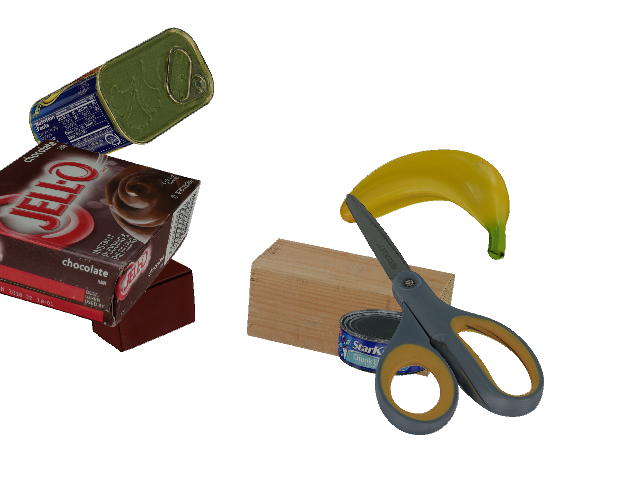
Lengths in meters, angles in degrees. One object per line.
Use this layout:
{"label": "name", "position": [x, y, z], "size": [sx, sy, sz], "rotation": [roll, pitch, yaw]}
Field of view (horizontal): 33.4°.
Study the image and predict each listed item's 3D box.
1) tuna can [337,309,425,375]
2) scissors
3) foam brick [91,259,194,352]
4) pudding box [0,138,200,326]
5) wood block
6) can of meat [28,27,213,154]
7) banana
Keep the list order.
{"label": "tuna can", "position": [0.058, 0.091, 0.960], "size": [0.086, 0.034, 0.086], "rotation": [4, 14, -1]}
{"label": "scissors", "position": [0.040, 0.041, 0.609], "size": [0.096, 0.016, 0.202], "rotation": [-28, 45, -23]}
{"label": "foam brick", "position": [-0.155, 0.052, 0.923], "size": [0.078, 0.051, 0.053], "rotation": [-22, 30, -34]}
{"label": "pudding box", "position": [-0.120, -0.008, 0.525], "size": [0.090, 0.039, 0.113], "rotation": [16, 24, 6]}
{"label": "wood block", "position": [0.032, 0.071, 1.171], "size": [0.206, 0.091, 0.090], "rotation": [12, 22, 16]}
{"label": "can of meat", "position": [-0.137, -0.095, 0.727], "size": [0.084, 0.057, 0.101], "rotation": [-15, 19, 39]}
{"label": "banana", "position": [0.078, -0.036, 0.780], "size": [0.037, 0.069, 0.198], "rotation": [38, -11, -28]}
